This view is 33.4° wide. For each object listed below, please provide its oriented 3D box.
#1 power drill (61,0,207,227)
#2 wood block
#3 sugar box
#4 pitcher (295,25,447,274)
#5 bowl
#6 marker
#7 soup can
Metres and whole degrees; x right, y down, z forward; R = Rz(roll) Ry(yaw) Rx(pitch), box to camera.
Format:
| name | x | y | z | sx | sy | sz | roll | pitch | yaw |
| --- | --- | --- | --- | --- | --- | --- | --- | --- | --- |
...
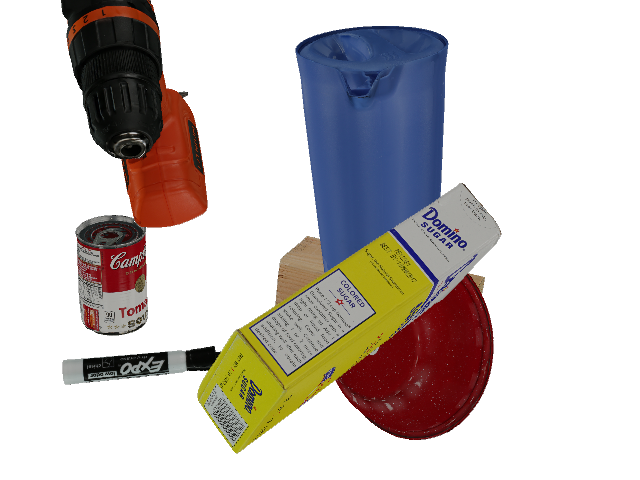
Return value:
| name | x | y | z | sx | sy | sz | roll | pitch | yaw |
| --- | --- | --- | --- | --- | --- | --- | --- | --- | --- |
| power drill | -0.114 | -0.088 | 0.671 | 0.057 | 0.184 | 0.187 | -10 | -32 | -3 |
| wood block | 0.062 | 0.070 | 1.158 | 0.206 | 0.091 | 0.090 | 13 | 22 | 17 |
| sugar box | 0.018 | 0.041 | 0.594 | 0.175 | 0.048 | 0.093 | -30 | -15 | -33 |
| pitcher | 0.054 | -0.073 | 0.989 | 0.149 | 0.243 | 0.145 | -20 | 30 | -30 |
| bowl | 0.058 | 0.084 | 0.871 | 0.162 | 0.162 | 0.055 | 0 | -2 | 41 |
| marker | -0.135 | 0.095 | 0.815 | 0.121 | 0.020 | 0.020 | -5 | 0 | -6 |
| soup can | -0.207 | 0.035 | 1.063 | 0.068 | 0.102 | 0.068 | 2 | 26 | -1 |
